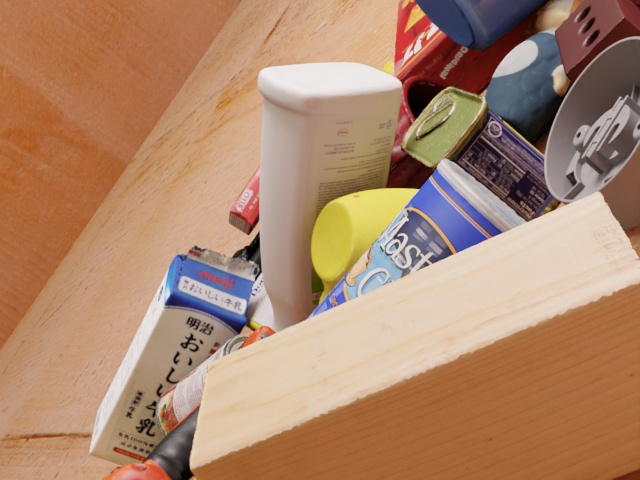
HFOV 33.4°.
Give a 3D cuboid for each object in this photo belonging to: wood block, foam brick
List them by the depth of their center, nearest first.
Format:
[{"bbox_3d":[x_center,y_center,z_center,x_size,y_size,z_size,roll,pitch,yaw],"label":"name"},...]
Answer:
[{"bbox_3d":[0.056,0.072,0.489,0.206,0.091,0.090,-25,23,12],"label":"wood block"},{"bbox_3d":[0.196,-0.128,0.715,0.053,0.051,0.078,-45,18,27],"label":"foam brick"}]

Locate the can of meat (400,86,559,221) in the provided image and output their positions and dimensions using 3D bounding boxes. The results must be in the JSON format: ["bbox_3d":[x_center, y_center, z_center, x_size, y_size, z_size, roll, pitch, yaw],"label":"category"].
[{"bbox_3d":[0.112,-0.054,0.732,0.057,0.084,0.102,-52,16,4],"label":"can of meat"}]

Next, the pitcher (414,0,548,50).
[{"bbox_3d":[0.174,-0.267,0.814,0.243,0.149,0.145,-42,12,-2],"label":"pitcher"}]

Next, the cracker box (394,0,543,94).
[{"bbox_3d":[0.146,-0.226,1.016,0.164,0.072,0.213,-44,20,29],"label":"cracker box"}]

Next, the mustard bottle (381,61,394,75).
[{"bbox_3d":[0.040,-0.110,1.085,0.191,0.058,0.096,-52,10,0],"label":"mustard bottle"}]

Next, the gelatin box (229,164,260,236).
[{"bbox_3d":[-0.065,-0.047,1.109,0.073,0.030,0.089,-58,0,-8],"label":"gelatin box"}]

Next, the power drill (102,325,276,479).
[{"bbox_3d":[-0.098,0.153,0.767,0.187,0.057,0.185,-44,1,-30],"label":"power drill"}]

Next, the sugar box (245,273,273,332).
[{"bbox_3d":[-0.017,0.051,0.935,0.093,0.048,0.176,-56,13,-7],"label":"sugar box"}]

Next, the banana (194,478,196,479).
[{"bbox_3d":[-0.083,0.213,0.792,0.070,0.037,0.197,-40,21,42],"label":"banana"}]

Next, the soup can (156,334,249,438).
[{"bbox_3d":[-0.083,0.132,0.903,0.102,0.068,0.068,-41,20,33],"label":"soup can"}]

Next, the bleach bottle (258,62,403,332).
[{"bbox_3d":[-0.005,0.001,0.778,0.068,0.102,0.251,33,124,45],"label":"bleach bottle"}]

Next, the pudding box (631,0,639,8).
[{"bbox_3d":[0.261,-0.199,0.711,0.113,0.039,0.090,-52,17,11],"label":"pudding box"}]

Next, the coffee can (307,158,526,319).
[{"bbox_3d":[0.067,0.037,0.634,0.140,0.102,0.103,-49,17,11],"label":"coffee can"}]

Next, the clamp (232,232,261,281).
[{"bbox_3d":[-0.068,0.023,1.112,0.210,0.036,0.164,-51,13,40],"label":"clamp"}]

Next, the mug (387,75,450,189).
[{"bbox_3d":[0.073,-0.065,0.838,0.082,0.093,0.117,-46,-8,37],"label":"mug"}]
